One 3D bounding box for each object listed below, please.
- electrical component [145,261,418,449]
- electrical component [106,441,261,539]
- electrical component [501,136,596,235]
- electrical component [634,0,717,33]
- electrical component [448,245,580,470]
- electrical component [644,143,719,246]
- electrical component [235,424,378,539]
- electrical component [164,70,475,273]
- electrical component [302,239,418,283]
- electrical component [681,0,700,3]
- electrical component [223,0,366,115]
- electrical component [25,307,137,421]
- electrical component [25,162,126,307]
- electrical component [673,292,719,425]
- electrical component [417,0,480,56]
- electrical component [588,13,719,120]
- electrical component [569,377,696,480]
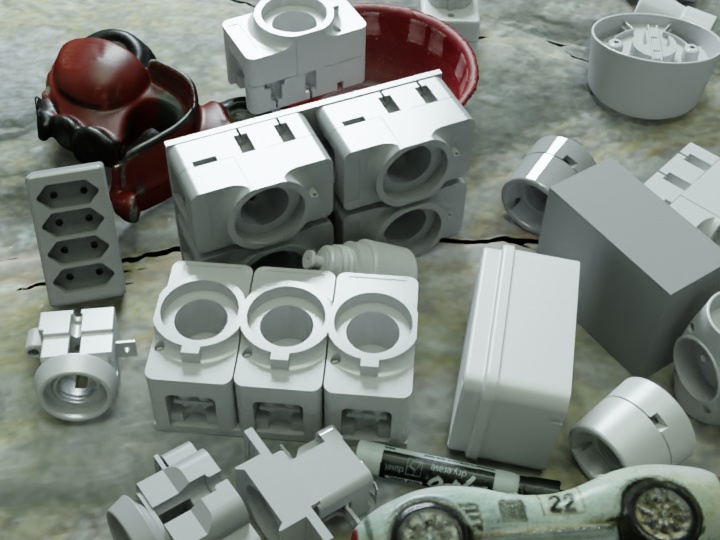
[{"bbox_3d":[-0.043,0.047,0.638,0.150,0.061,0.089,4,48,2],"label":"electrical component"},{"bbox_3d":[-0.095,0.134,0.561,0.057,0.058,0.078,-26,54,-27],"label":"electrical component"},{"bbox_3d":[0.131,-0.057,0.742,0.055,0.055,0.047,29,57,23],"label":"electrical component"},{"bbox_3d":[0.260,-0.202,0.886,0.065,0.044,0.044,25,52,14],"label":"electrical component"},{"bbox_3d":[0.090,0.050,0.629,0.057,0.078,0.113,11,48,4],"label":"electrical component"},{"bbox_3d":[0.220,-0.036,0.727,0.056,0.050,0.089,35,56,27],"label":"electrical component"},{"bbox_3d":[-0.029,0.121,0.586,0.064,0.042,0.081,-25,54,-26],"label":"electrical component"},{"bbox_3d":[-0.022,-0.048,0.695,0.186,0.105,0.060,-18,51,-16],"label":"electrical component"},{"bbox_3d":[0.000,0.000,0.680,0.078,0.040,0.040,12,41,-32],"label":"electrical component"},{"bbox_3d":[0.262,-0.254,0.933,0.065,0.044,0.044,1,48,6],"label":"electrical component"},{"bbox_3d":[-0.045,-0.155,0.749,0.089,0.055,0.050,-20,51,-19],"label":"electrical component"},{"bbox_3d":[-0.167,0.056,0.639,0.066,0.048,0.055,-4,41,-5],"label":"electrical component"},{"bbox_3d":[-0.183,-0.026,0.699,0.047,0.083,0.076,-10,11,-11],"label":"electrical component"},{"bbox_3d":[0.222,0.064,0.619,0.044,0.077,0.079,-18,51,-17],"label":"electrical component"},{"bbox_3d":[0.073,-0.220,0.872,0.047,0.076,0.065,1,48,0],"label":"electrical component"},{"bbox_3d":[0.226,-0.164,0.834,0.099,0.064,0.099,1,48,-1],"label":"electrical component"},{"bbox_3d":[0.151,0.096,0.605,0.047,0.055,0.055,-32,56,-22],"label":"electrical component"}]
